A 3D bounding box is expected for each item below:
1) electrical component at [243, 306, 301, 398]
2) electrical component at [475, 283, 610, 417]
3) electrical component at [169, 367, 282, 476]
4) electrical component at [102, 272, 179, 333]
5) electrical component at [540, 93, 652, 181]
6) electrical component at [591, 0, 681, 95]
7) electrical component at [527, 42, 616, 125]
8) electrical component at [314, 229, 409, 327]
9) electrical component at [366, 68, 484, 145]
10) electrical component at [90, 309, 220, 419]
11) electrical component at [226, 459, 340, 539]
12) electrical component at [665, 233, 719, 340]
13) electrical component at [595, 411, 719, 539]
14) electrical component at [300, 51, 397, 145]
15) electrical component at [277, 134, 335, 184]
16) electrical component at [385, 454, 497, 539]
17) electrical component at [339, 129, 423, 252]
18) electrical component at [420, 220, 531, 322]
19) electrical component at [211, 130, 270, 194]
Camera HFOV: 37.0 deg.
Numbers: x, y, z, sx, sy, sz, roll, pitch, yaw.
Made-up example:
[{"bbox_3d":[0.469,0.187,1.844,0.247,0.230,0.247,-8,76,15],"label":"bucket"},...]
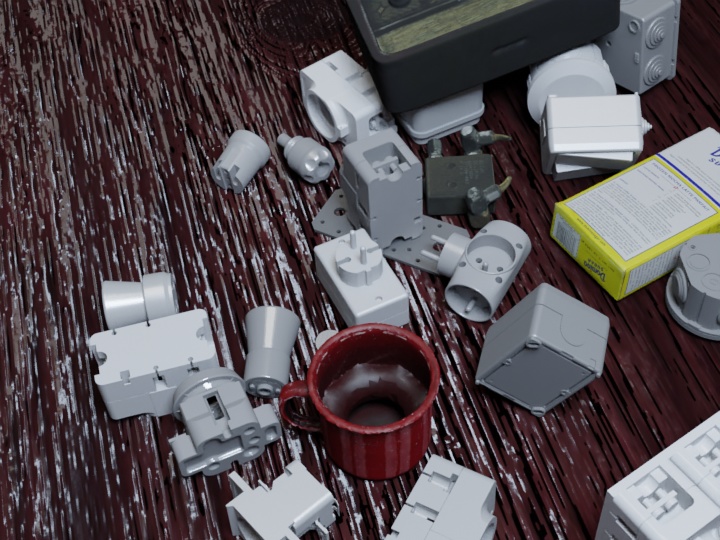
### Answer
[{"bbox_3d":[-0.071,0.066,0.840,0.044,0.044,0.065,1,55,4],"label":"electrical component"},{"bbox_3d":[0.133,0.060,0.802,0.062,0.096,0.061,28,52,-11],"label":"electrical component"},{"bbox_3d":[-0.105,0.110,0.795,0.078,0.058,0.057,-21,55,-13],"label":"electrical component"},{"bbox_3d":[-0.178,0.027,0.877,0.055,0.045,0.045,-9,50,-5],"label":"electrical component"},{"bbox_3d":[0.211,-0.116,0.953,0.096,0.061,0.061,-1,76,3],"label":"electrical component"},{"bbox_3d":[0.253,-0.225,1.024,0.048,0.099,0.100,-32,47,-22],"label":"electrical component"},{"bbox_3d":[0.194,-0.171,0.997,0.080,0.080,0.051,-1,46,3],"label":"electrical component"},{"bbox_3d":[0.000,0.000,0.867,0.047,0.075,0.083,-22,52,-14],"label":"electrical component"},{"bbox_3d":[0.061,-0.181,1.028,0.078,0.057,0.113,-23,52,-15],"label":"electrical component"},{"bbox_3d":[-0.155,0.075,0.827,0.089,0.055,0.050,-13,50,-8],"label":"electrical component"},{"bbox_3d":[-0.053,0.170,0.750,0.064,0.042,0.081,-34,56,-27],"label":"electrical component"},{"bbox_3d":[0.287,0.012,0.854,0.080,0.051,0.080,-2,50,2],"label":"electrical component"},{"bbox_3d":[0.236,0.151,0.715,0.150,0.089,0.061,-29,54,-19],"label":"electrical component"},{"bbox_3d":[-0.014,-0.157,1.017,0.056,0.050,0.089,-31,55,-21],"label":"electrical component"},{"bbox_3d":[-0.053,-0.107,0.988,0.035,0.035,0.061,-35,54,-23],"label":"electrical component"},{"bbox_3d":[0.056,0.181,0.728,0.056,0.050,0.089,20,54,21],"label":"electrical component"},{"bbox_3d":[0.018,-0.068,0.908,0.050,0.089,0.055,-23,52,-15],"label":"electrical component"},{"bbox_3d":[0.090,-0.007,0.886,0.079,0.044,0.077,24,55,17],"label":"electrical component"},{"bbox_3d":[-0.110,-0.098,0.982,0.040,0.040,0.046,20,61,19],"label":"electrical component"}]
